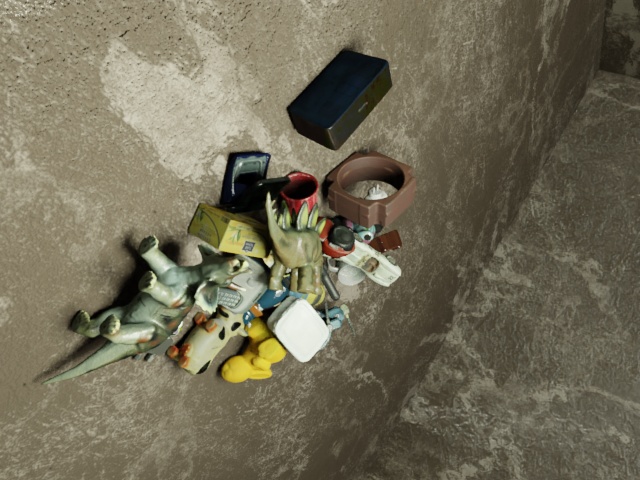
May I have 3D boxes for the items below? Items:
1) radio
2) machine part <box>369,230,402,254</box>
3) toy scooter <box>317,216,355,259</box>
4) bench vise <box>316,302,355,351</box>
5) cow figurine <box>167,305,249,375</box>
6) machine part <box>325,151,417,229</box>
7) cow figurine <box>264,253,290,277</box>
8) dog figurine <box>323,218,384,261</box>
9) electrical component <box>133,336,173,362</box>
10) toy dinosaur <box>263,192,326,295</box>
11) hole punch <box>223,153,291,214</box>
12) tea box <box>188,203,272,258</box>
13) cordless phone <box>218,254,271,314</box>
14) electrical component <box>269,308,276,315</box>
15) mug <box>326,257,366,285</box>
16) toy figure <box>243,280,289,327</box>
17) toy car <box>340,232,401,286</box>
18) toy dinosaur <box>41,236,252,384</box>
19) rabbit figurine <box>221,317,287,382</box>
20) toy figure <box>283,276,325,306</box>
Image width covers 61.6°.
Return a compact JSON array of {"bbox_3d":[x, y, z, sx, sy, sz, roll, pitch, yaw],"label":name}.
[{"bbox_3d":[0.045,-0.314,1.190,0.229,0.131,0.073,-50,149,-20],"label":"radio"},{"bbox_3d":[0.161,0.027,1.630,0.179,0.056,0.179,-22,176,-2],"label":"machine part"},{"bbox_3d":[-0.003,-0.004,1.361,0.075,0.184,0.135,-58,178,-37],"label":"toy scooter"},{"bbox_3d":[0.011,0.247,1.546,0.224,0.129,0.240,-14,173,-20],"label":"bench vise"},{"bbox_3d":[-0.244,0.223,1.238,0.195,0.086,0.127,-53,143,-19],"label":"cow figurine"},{"bbox_3d":[0.132,-0.132,1.403,0.201,0.201,0.087,-41,146,-32],"label":"machine part"},{"bbox_3d":[-0.117,0.055,1.315,0.167,0.068,0.098,-6,125,-54],"label":"cow figurine"},{"bbox_3d":[0.088,-0.038,1.525,0.219,0.192,0.108,-79,175,-58],"label":"dog figurine"},{"bbox_3d":[-0.344,0.217,1.127,0.094,0.021,0.063,-48,149,3],"label":"electrical component"},{"bbox_3d":[-0.053,0.015,1.150,0.471,0.105,0.198,46,48,-79],"label":"toy dinosaur"},{"bbox_3d":[-0.143,-0.120,1.127,0.116,0.092,0.142,-44,166,34],"label":"hole punch"},{"bbox_3d":[-0.178,-0.016,1.127,0.169,0.098,0.068,14,101,-58],"label":"tea box"},{"bbox_3d":[-0.210,0.085,1.166,0.184,0.089,0.146,13,128,-43],"label":"cordless phone"},{"bbox_3d":[-0.091,0.220,1.450,0.045,0.102,0.078,-46,139,-18],"label":"electrical component"},{"bbox_3d":[0.069,0.066,1.531,0.109,0.107,0.080,3,126,-12],"label":"mug"},{"bbox_3d":[-0.148,0.157,1.341,0.154,0.064,0.058,-36,177,-4],"label":"toy figure"},{"bbox_3d":[0.123,0.050,1.416,0.073,0.201,0.056,-47,-161,30],"label":"toy car"},{"bbox_3d":[-0.307,0.134,0.993,0.405,0.131,0.192,-43,137,7],"label":"toy dinosaur"},{"bbox_3d":[-0.180,0.305,1.405,0.173,0.122,0.162,-39,155,-11],"label":"rabbit figurine"},{"bbox_3d":[-0.055,0.138,1.449,0.082,0.089,0.180,-39,159,16],"label":"toy figure"}]
